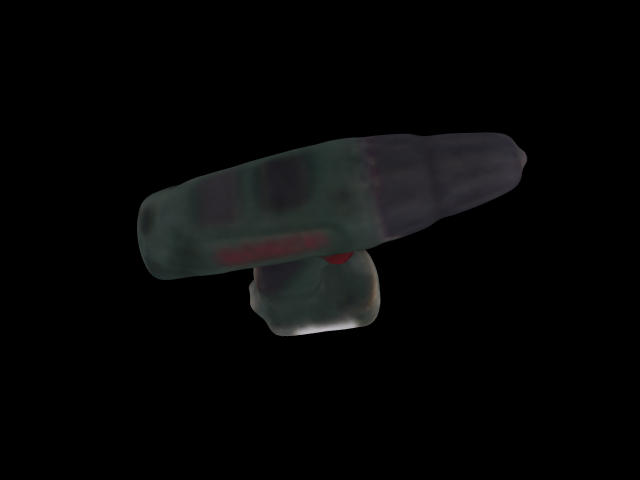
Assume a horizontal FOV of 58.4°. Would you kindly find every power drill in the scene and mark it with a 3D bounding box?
[{"bbox_3d":[0.004,0.001,0.400,0.229,0.208,0.075,-8,66,-3],"label":"power drill"}]
